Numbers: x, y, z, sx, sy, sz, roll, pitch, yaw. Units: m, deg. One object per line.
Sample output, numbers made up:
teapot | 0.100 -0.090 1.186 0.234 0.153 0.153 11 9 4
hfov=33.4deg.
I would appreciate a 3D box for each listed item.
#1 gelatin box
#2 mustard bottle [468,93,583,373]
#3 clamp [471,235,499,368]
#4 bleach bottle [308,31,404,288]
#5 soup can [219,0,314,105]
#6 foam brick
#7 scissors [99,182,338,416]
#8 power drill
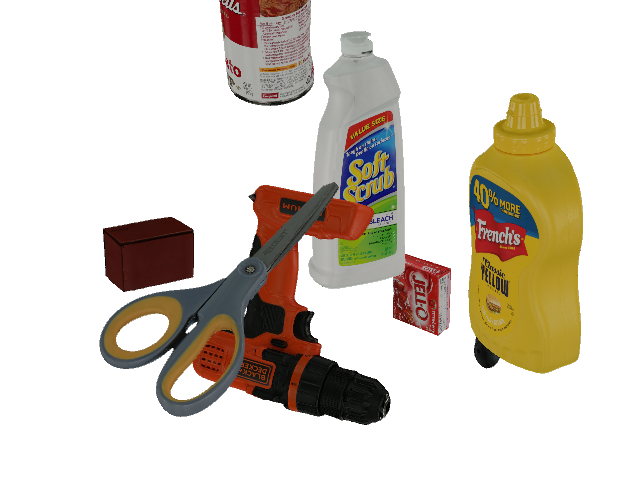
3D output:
gelatin box | 0.128 0.068 1.363 0.073 0.089 0.030 20 34 37
mustard bottle | 0.141 -0.009 0.743 0.058 0.192 0.096 -16 29 -21
clamp | 0.165 0.027 0.941 0.120 0.171 0.039 -24 8 -40
bleach bottle | 0.033 -0.082 1.075 0.102 0.251 0.068 -10 23 -17
soup can | -0.038 -0.158 0.777 0.068 0.102 0.068 -1 43 1
foam brick | -0.171 0.012 1.064 0.078 0.051 0.053 -12 23 -29
scissors | -0.064 0.023 0.663 0.096 0.016 0.201 12 48 14
power drill | -0.011 0.054 0.925 0.185 0.187 0.057 14 -1 19
